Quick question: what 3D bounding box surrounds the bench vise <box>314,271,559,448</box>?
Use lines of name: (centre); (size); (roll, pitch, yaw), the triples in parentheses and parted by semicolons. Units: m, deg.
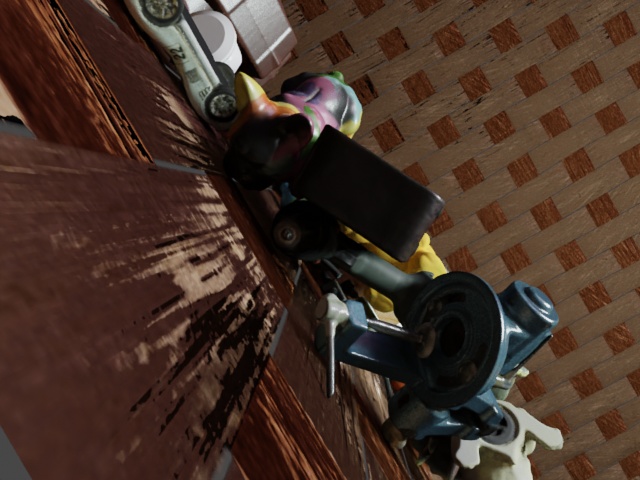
bench vise: (0.086, 0.107, 0.490); (0.240, 0.223, 0.129); (21, 43, -29)

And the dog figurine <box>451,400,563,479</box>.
dog figurine: (0.198, 0.290, 0.621); (0.172, 0.121, 0.190); (-90, -179, -45)

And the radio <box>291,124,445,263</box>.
radio: (0.059, -0.044, 0.580); (0.131, 0.073, 0.229); (34, 8, 8)

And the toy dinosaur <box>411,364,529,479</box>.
toy dinosaur: (0.187, 0.236, 0.823); (0.131, 0.192, 0.405); (28, -3, -1)

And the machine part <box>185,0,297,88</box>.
machine part: (-0.139, -0.314, 0.727); (0.202, 0.087, 0.200); (33, -14, 37)

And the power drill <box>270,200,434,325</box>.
power drill: (0.038, 0.028, 0.610); (0.207, 0.086, 0.232); (27, 6, -5)

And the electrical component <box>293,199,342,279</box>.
electrical component: (-0.002, -0.002, 0.767); (0.119, 0.048, 0.075); (44, 2, 9)

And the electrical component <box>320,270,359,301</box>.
electrical component: (0.040, 0.092, 0.780); (0.078, 0.045, 0.102); (60, 2, -31)

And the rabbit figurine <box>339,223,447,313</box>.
rabbit figurine: (0.091, -0.009, 0.772); (0.173, 0.122, 0.162); (40, 38, -26)

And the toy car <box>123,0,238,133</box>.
toy car: (-0.137, -0.196, 0.549); (0.074, 0.056, 0.201); (-109, 173, -46)

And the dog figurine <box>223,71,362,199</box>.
dog figurine: (-0.027, -0.128, 0.574); (0.108, 0.191, 0.219); (37, -5, 3)

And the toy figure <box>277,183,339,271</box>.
toy figure: (-0.010, -0.032, 0.864); (0.180, 0.089, 0.082); (51, 13, 18)

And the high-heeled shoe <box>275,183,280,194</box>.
high-heeled shoe: (-0.094, -0.138, 0.916); (0.248, 0.145, 0.086); (10, 45, -48)

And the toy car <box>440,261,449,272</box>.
toy car: (0.171, 0.085, 0.924); (0.202, 0.089, 0.053); (63, 2, -70)

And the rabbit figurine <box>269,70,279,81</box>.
rabbit figurine: (-0.125, -0.266, 0.917); (0.159, 0.121, 0.170); (67, 8, -77)

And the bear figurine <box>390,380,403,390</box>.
bear figurine: (0.202, 0.269, 1.072); (0.132, 0.120, 0.196); (56, 1, -5)
